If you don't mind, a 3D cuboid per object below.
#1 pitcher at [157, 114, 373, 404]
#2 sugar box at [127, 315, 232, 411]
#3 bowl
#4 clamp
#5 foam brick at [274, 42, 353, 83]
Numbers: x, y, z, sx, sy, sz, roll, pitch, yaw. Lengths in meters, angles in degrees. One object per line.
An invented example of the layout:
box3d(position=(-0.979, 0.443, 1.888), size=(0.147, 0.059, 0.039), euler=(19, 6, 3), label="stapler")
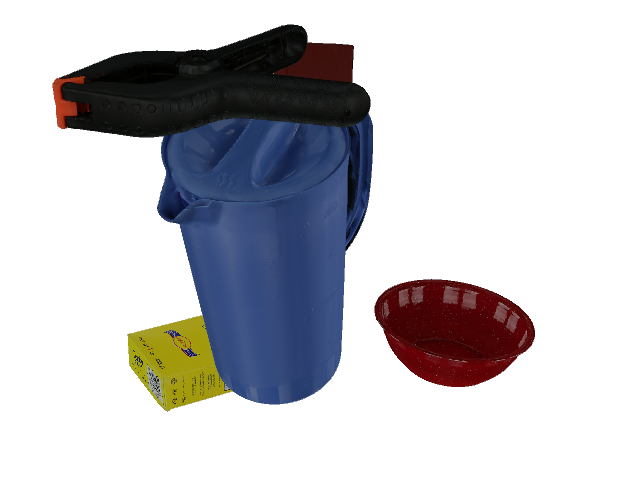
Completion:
box3d(position=(-0.032, 0.008, 0.829), size=(0.149, 0.243, 0.145), euler=(-1, 44, 3), label="pitcher")
box3d(position=(-0.094, 0.109, 1.068), size=(0.176, 0.048, 0.093), euler=(-16, 32, -26), label="sugar box")
box3d(position=(0.132, 0.100, 1.078), size=(0.162, 0.055, 0.162), euler=(5, 26, -3), label="bowl")
box3d(position=(-0.066, -0.093, 0.617), size=(0.171, 0.039, 0.120), euler=(-3, 25, -11), label="clamp")
box3d(position=(-0.008, -0.190, 1.166), size=(0.078, 0.051, 0.053), euler=(0, 12, -16), label="foam brick")
